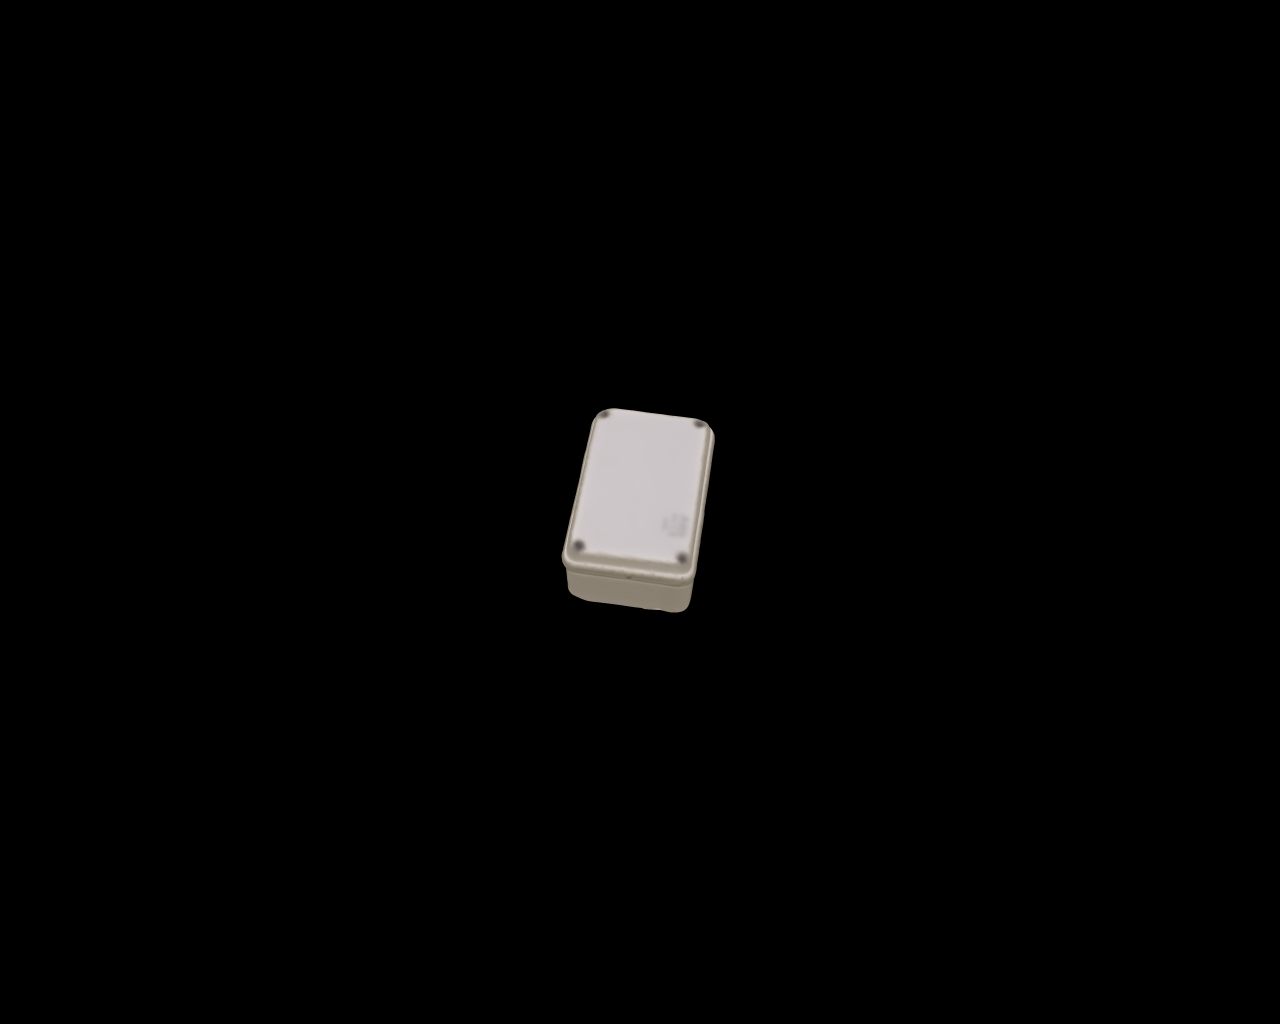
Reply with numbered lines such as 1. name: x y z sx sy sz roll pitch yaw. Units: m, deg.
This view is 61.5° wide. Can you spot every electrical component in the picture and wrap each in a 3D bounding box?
1. electrical component: 0.001 -0.003 0.650 0.078 0.113 0.057 7 -32 5
